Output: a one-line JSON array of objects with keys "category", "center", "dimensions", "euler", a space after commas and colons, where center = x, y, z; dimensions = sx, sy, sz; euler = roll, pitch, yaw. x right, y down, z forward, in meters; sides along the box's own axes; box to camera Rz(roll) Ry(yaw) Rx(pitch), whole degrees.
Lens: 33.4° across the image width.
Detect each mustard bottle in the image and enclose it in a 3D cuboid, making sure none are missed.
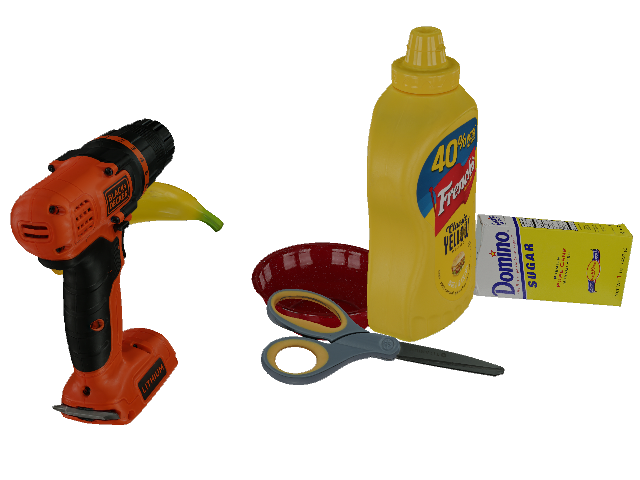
[{"category": "mustard bottle", "center": [0.065, -0.039, 0.670], "dimensions": [0.058, 0.192, 0.096], "euler": [16, 33, 32]}]

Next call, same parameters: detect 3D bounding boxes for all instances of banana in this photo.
[{"category": "banana", "center": [-0.187, -0.015, 0.983], "dimensions": [0.198, 0.069, 0.037], "euler": [-13, 17, 28]}]

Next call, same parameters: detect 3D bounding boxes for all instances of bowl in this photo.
[{"category": "bowl", "center": [0.006, 0.062, 1.166], "dimensions": [0.162, 0.055, 0.162], "euler": [1, 28, -1]}]

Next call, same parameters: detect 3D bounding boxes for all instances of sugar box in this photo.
[{"category": "sugar box", "center": [0.269, 0.024, 1.256], "dimensions": [0.176, 0.093, 0.048], "euler": [3, 21, -1]}]

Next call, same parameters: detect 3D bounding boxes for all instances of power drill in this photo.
[{"category": "power drill", "center": [-0.146, 0.020, 0.755], "dimensions": [0.057, 0.188, 0.184], "euler": [3, 24, 19]}]

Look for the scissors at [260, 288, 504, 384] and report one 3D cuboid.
[{"category": "scissors", "center": [0.040, 0.099, 0.868], "dimensions": [0.202, 0.096, 0.016], "euler": [23, -35, 14]}]
